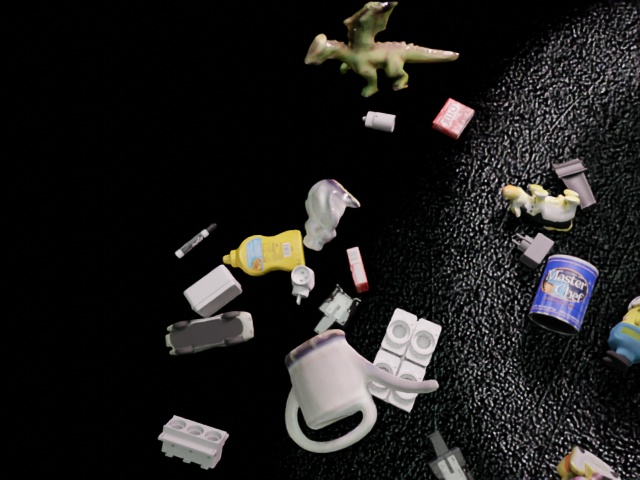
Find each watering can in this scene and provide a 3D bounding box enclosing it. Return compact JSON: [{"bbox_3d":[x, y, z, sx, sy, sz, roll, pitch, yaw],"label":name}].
[{"bbox_3d":[0.054,0.283,1.042,0.344,0.103,0.228,-35,63,21],"label":"watering can"}]

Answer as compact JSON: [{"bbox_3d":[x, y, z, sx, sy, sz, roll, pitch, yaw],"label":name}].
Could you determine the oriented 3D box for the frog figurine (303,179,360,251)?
[{"bbox_3d":[0.004,-0.061,1.222,0.160,0.120,0.139,-45,38,-2],"label":"frog figurine"}]

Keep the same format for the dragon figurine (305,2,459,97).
[{"bbox_3d":[0.160,-0.501,1.317,0.410,0.238,0.124,-15,64,2],"label":"dragon figurine"}]
